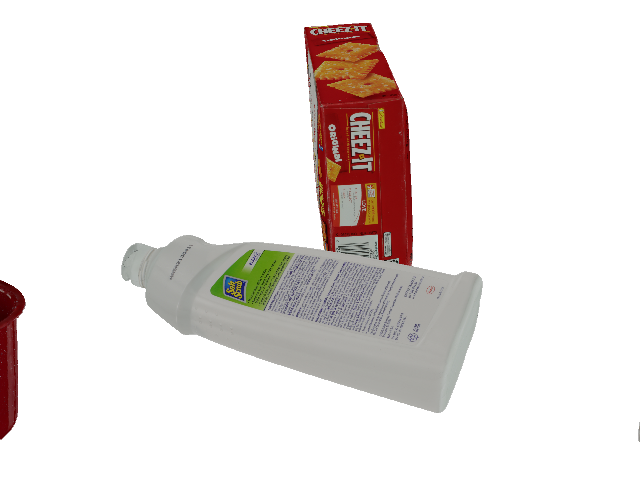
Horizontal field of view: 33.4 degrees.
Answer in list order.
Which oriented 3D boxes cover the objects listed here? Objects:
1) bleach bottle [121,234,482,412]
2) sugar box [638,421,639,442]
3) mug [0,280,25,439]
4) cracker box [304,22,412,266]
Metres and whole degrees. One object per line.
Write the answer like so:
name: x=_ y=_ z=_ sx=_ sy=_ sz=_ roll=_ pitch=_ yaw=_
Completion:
bleach bottle: x=-0.020 y=0.041 z=0.758 sx=0.251 sy=0.068 sz=0.102 roll=15 pitch=44 yaw=15
sugar box: x=0.318 y=0.147 z=0.764 sx=0.048 sy=0.093 sz=0.176 roll=-21 pitch=37 yaw=-40
mug: x=-0.227 y=0.078 z=0.623 sx=0.093 sy=0.081 sz=0.117 roll=12 pitch=22 yaw=20
cracker box: x=0.030 y=-0.078 z=0.909 sx=0.072 sy=0.164 sz=0.213 roll=-5 pitch=27 yaw=-1
